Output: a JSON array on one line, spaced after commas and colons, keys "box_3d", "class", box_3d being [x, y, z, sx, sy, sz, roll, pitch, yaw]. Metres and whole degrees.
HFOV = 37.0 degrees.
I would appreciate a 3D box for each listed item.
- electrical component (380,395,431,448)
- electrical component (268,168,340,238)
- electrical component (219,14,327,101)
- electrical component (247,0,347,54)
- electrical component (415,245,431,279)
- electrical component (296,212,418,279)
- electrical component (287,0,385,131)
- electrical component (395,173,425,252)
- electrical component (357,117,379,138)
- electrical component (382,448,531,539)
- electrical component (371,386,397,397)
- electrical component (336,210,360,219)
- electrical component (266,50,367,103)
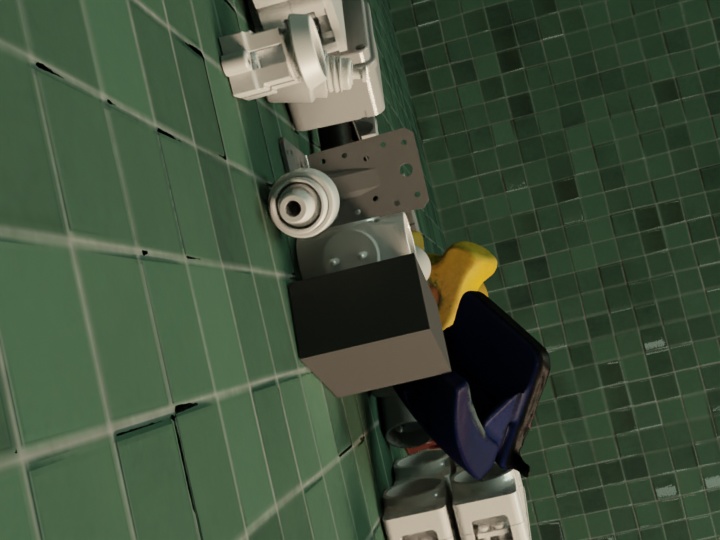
[{"box_3d": [0.040, 0.113, 0.963, 0.043, 0.043, 0.081, 68, 11, -48], "class": "electrical component"}, {"box_3d": [-0.037, -0.041, 0.674, 0.062, 0.043, 0.043, -54, 130, -79], "class": "electrical component"}, {"box_3d": [-0.053, -0.132, 0.674, 0.066, 0.055, 0.048, -40, 116, -82], "class": "electrical component"}, {"box_3d": [-0.061, -0.234, 0.772, 0.089, 0.062, 0.150, -96, 169, -46], "class": "electrical component"}, {"box_3d": [0.025, 0.023, 0.985, 0.077, 0.044, 0.079, -38, 150, -56], "class": "electrical component"}, {"box_3d": [-0.004, -0.010, 0.731, 0.079, 0.077, 0.044, -28, 104, -82], "class": "electrical component"}, {"box_3d": [-0.025, -0.171, 0.867, 0.113, 0.078, 0.057, -95, 171, -50], "class": "electrical component"}, {"box_3d": [0.031, -0.050, 1.146, 0.050, 0.056, 0.089, -82, 157, -71], "class": "electrical component"}, {"box_3d": [0.002, -0.121, 1.114, 0.081, 0.042, 0.063, -92, 168, -55], "class": "electrical component"}, {"box_3d": [0.082, 0.191, 0.896, 0.186, 0.105, 0.060, -30, 106, -82], "class": "electrical component"}, {"box_3d": [0.020, 0.068, 0.898, 0.079, 0.043, 0.077, -54, 130, -80], "class": "electrical component"}, {"box_3d": [-0.006, -0.024, 0.909, 0.035, 0.035, 0.061, -94, 170, -52], "class": "electrical component"}, {"box_3d": [-0.034, -0.139, 0.765, 0.040, 0.078, 0.040, 0, 90, -87], "class": "electrical component"}]
